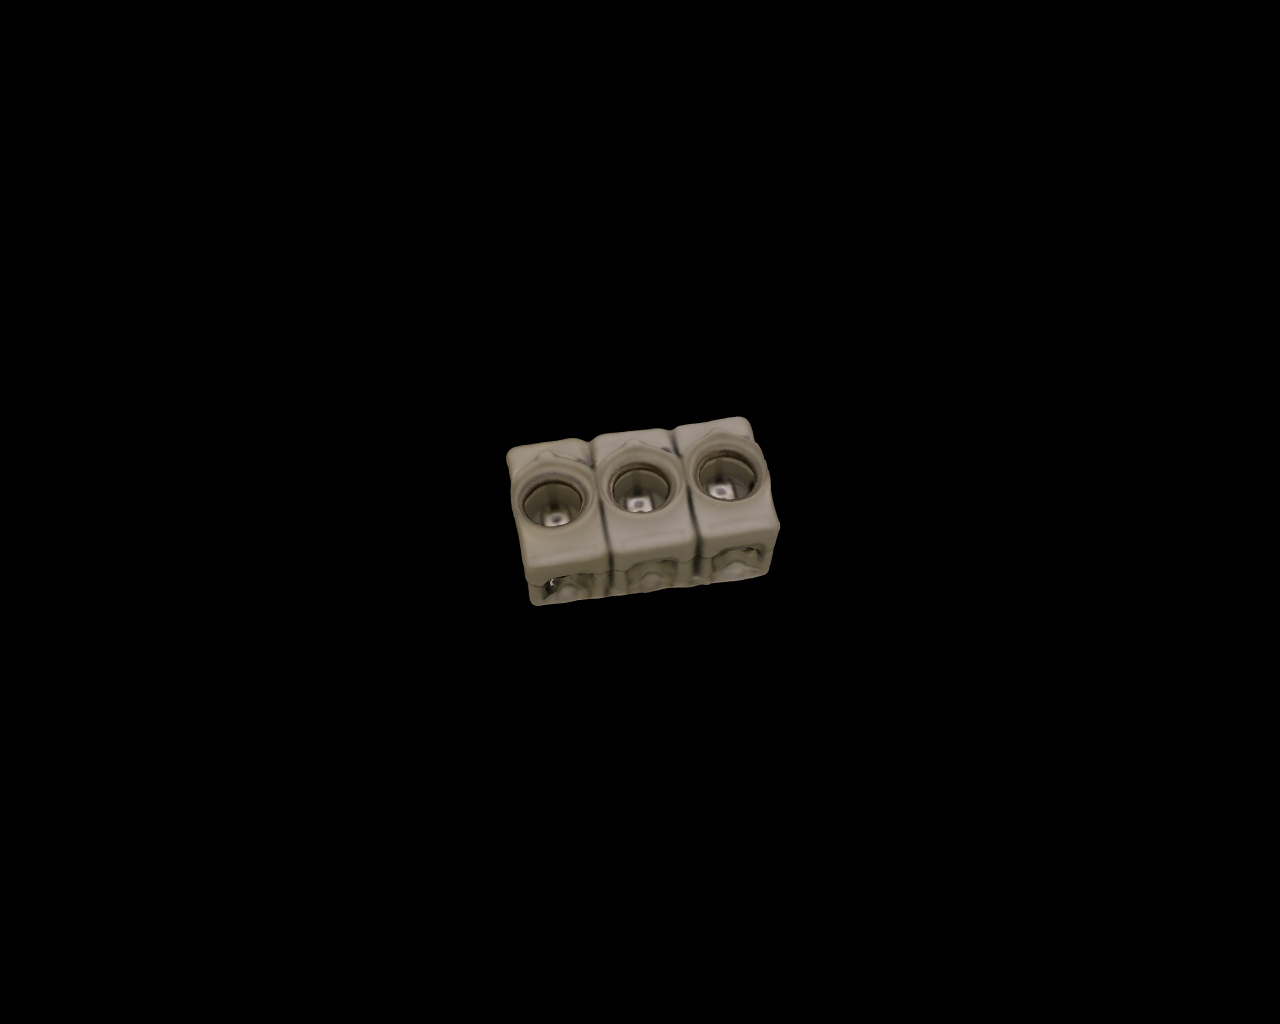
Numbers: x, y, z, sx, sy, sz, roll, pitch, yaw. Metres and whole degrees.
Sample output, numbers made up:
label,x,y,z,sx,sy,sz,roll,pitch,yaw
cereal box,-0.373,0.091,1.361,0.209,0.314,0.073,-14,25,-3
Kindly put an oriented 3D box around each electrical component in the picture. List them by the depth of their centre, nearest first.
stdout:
label,x,y,z,sx,sy,sz,roll,pitch,yaw
electrical component,0.001,-0.003,0.650,0.150,0.090,0.061,-8,-33,-5
